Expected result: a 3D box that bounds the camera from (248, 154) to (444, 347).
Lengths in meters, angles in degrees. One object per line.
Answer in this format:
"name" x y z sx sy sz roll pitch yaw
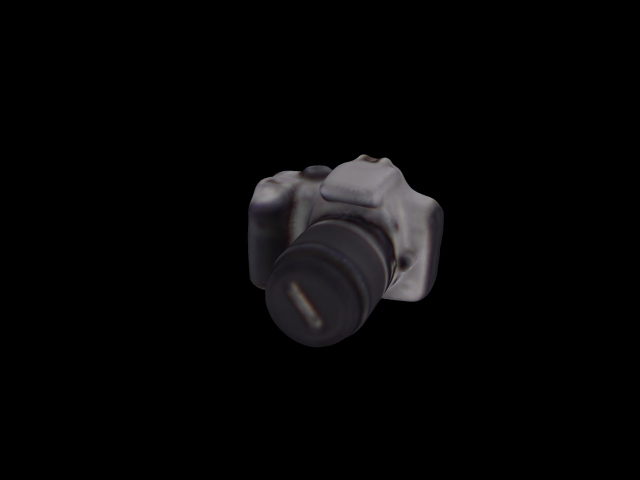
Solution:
"camera" 0.004 0.001 0.400 0.142 0.101 0.137 11 29 21
